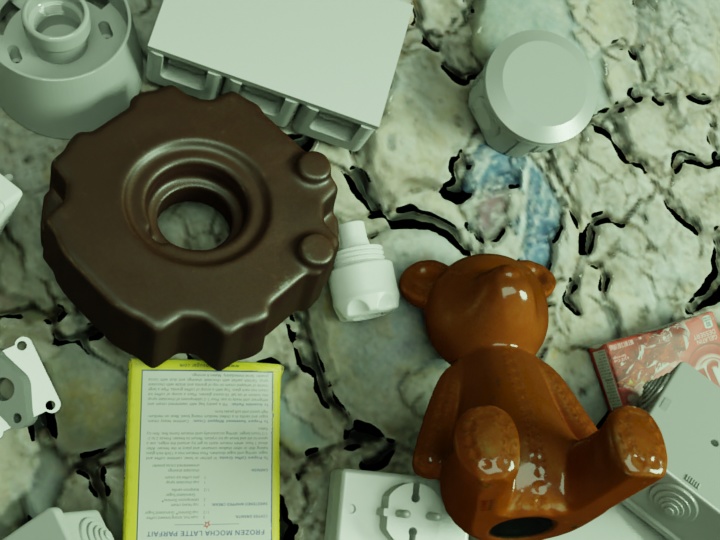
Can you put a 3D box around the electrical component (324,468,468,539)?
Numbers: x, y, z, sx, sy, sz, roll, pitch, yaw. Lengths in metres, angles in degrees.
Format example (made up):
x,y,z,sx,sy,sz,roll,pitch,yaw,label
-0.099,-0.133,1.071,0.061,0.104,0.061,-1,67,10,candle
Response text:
x,y,z,sx,sy,sz,roll,pitch,yaw,label
0.028,0.148,0.652,0.083,0.076,0.047,8,77,-12,electrical component

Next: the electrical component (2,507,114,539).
x,y,z,sx,sy,sz,roll,pitch,yaw,label
-0.169,0.188,0.587,0.100,0.048,0.099,-35,72,10,electrical component

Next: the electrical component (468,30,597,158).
x,y,z,sx,sy,sz,roll,pitch,yaw,label
0.117,-0.119,0.740,0.080,0.051,0.080,3,78,-13,electrical component

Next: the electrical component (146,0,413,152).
x,y,z,sx,sy,sz,roll,pitch,yaw,label
-0.054,-0.146,0.698,0.150,0.062,0.089,18,75,-9,electrical component

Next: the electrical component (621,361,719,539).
x,y,z,sx,sy,sz,roll,pitch,yaw,label
0.205,0.116,0.658,0.100,0.048,0.100,38,51,9,electrical component

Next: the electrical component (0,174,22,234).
x,y,z,sx,sy,sz,roll,pitch,yaw,label
-0.231,-0.034,0.632,0.047,0.083,0.075,39,35,-3,electrical component

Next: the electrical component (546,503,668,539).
x,y,z,sx,sy,sz,roll,pitch,yaw,label
0.135,0.210,0.673,0.089,0.062,0.150,19,75,-9,electrical component

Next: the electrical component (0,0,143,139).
x,y,z,sx,sy,sz,roll,pitch,yaw,label
-0.188,-0.141,0.677,0.099,0.064,0.099,3,66,-7,electrical component

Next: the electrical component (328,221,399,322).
x,y,z,sx,sy,sz,roll,pitch,yaw,label
0.000,0.000,0.692,0.043,0.043,0.062,-9,79,-15,electrical component
